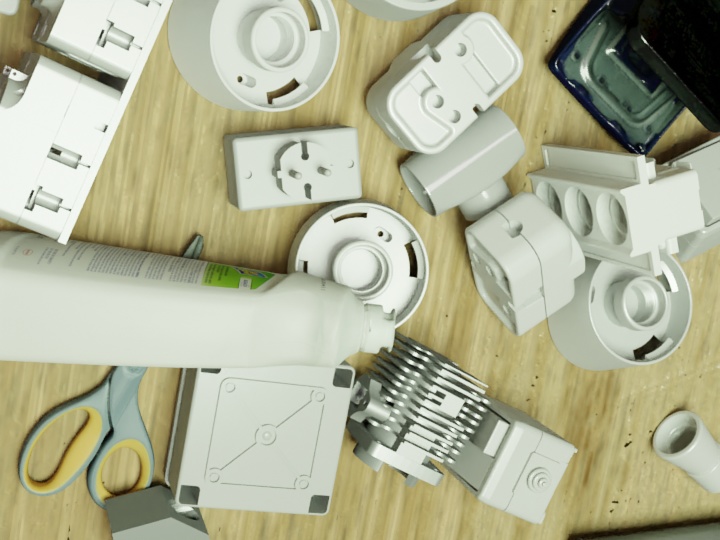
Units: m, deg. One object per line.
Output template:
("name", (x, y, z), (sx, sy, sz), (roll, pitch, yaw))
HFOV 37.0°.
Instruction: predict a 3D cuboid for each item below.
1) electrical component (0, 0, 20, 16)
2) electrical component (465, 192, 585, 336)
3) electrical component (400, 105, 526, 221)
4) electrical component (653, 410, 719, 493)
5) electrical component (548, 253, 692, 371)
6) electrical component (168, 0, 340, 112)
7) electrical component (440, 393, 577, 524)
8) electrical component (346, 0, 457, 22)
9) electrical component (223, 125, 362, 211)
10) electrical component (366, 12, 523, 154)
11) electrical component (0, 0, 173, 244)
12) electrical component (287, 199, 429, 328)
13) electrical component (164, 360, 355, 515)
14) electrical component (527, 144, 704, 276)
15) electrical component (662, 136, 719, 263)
("electrical component", (-0.235, -0.201, 0.622), (0.100, 0.048, 0.099), (12, 97, -19))
("electrical component", (0.116, -0.006, 0.746), (0.059, 0.053, 0.095), (-33, 146, -9))
("electrical component", (0.080, -0.061, 0.748), (0.077, 0.044, 0.079), (-35, 108, -8))
("electrical component", (0.268, 0.146, 0.849), (0.065, 0.044, 0.044), (41, 87, -25))
("electrical component", (0.195, 0.027, 0.804), (0.099, 0.064, 0.099), (1, 86, -21))
("electrical component", (-0.065, -0.150, 0.689), (0.099, 0.064, 0.099), (-9, 108, -29))
("electrical component", (0.103, 0.133, 0.765), (0.061, 0.096, 0.061), (25, 92, -19))
("electrical component", (0.033, -0.217, 0.695), (0.108, 0.060, 0.108), (-3, 101, -17))
("electrical component", (-0.039, -0.065, 0.694), (0.083, 0.076, 0.047), (-8, 103, -16))
("electrical component", (0.054, -0.125, 0.720), (0.095, 0.059, 0.053), (-44, 109, -5))
("electrical component", (-0.169, -0.120, 0.625), (0.060, 0.105, 0.186), (23, 93, -25))
("electrical component", (0.000, 0.000, 0.738), (0.099, 0.064, 0.099), (0, 92, -6))
("electrical component", (-0.068, 0.104, 0.728), (0.109, 0.056, 0.108), (8, 97, -19))
("electrical component", (0.175, -0.048, 0.740), (0.063, 0.121, 0.078), (-17, 105, -16))
("electrical component", (0.264, -0.060, 0.785), (0.096, 0.061, 0.061), (-26, 71, -11))
